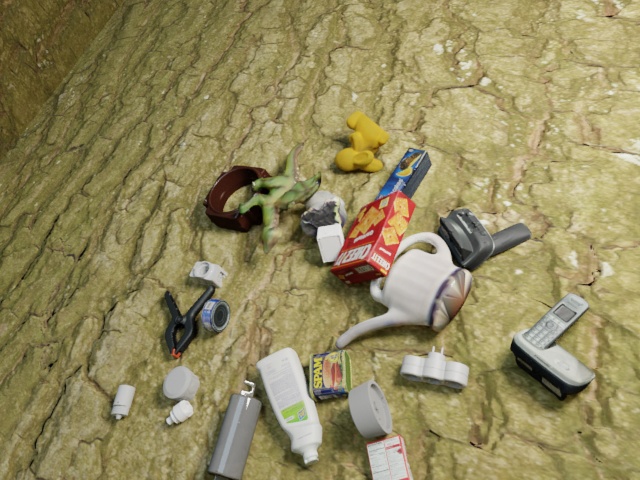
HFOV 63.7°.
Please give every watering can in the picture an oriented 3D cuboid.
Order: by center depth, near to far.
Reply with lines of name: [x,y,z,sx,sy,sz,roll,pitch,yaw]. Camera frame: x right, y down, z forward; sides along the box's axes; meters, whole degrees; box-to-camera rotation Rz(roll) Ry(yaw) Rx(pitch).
watering can: [0.198,0.136,1.160,0.226,0.102,0.351,23,71,40]

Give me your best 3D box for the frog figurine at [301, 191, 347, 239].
frog figurine: [0.004,-0.072,1.436,0.137,0.122,0.160,-47,12,1]

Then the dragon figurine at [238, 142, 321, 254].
dragon figurine: [-0.080,-0.142,1.459,0.242,0.120,0.417,2,56,46]
